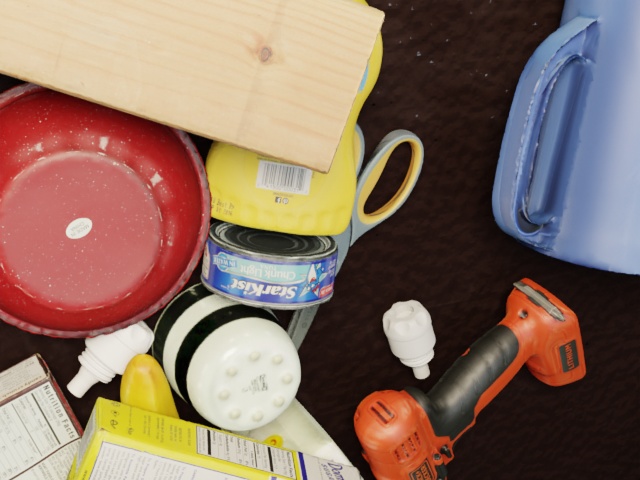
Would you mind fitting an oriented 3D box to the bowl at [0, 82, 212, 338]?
[{"bbox_3d":[-0.138,-0.011,0.610,0.162,0.055,0.162,-4,106,-13],"label":"bowl"}]

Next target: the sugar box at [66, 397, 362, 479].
[{"bbox_3d":[-0.069,0.167,0.668,0.176,0.048,0.093,18,110,-17],"label":"sugar box"}]

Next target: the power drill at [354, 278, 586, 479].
[{"bbox_3d":[0.117,0.131,0.808,0.187,0.057,0.184,-40,143,-13],"label":"power drill"}]

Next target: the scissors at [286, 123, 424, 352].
[{"bbox_3d":[-0.005,0.001,0.728,0.096,0.016,0.202,36,91,-32],"label":"scissors"}]

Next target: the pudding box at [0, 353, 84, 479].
[{"bbox_3d":[-0.204,0.137,0.667,0.113,0.039,0.090,-29,120,-17],"label":"pudding box"}]

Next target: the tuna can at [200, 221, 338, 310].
[{"bbox_3d":[-0.032,0.013,0.677,0.086,0.086,0.034,-1,109,-27],"label":"tuna can"}]

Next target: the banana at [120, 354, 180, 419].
[{"bbox_3d":[-0.090,0.151,0.718,0.037,0.070,0.197,-54,125,-43],"label":"banana"}]

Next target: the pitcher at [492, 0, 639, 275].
[{"bbox_3d":[0.208,-0.103,0.732,0.145,0.149,0.243,10,105,13],"label":"pitcher"}]

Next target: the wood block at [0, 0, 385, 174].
[{"bbox_3d":[-0.084,-0.113,0.560,0.206,0.090,0.091,17,103,-13],"label":"wood block"}]

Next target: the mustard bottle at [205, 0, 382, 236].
[{"bbox_3d":[-0.013,-0.102,0.653,0.096,0.058,0.192,9,107,-7],"label":"mustard bottle"}]
